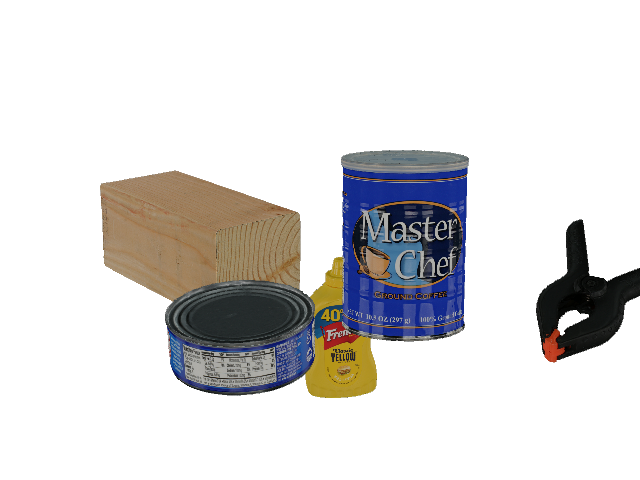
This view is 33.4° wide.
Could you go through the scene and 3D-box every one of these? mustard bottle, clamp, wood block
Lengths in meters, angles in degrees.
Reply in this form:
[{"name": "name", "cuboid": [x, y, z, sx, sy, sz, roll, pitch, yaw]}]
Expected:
[{"name": "mustard bottle", "cuboid": [0.027, 0.114, 1.431, 0.096, 0.192, 0.058, -3, 19, -6]}, {"name": "clamp", "cuboid": [0.251, 0.044, 1.015, 0.171, 0.039, 0.120, -36, 42, -27]}, {"name": "wood block", "cuboid": [-0.116, 0.002, 0.999, 0.090, 0.090, 0.206, -13, 21, -37]}]

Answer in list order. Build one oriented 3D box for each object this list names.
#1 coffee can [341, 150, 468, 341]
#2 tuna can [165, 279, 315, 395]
[{"name": "coffee can", "cuboid": [0.068, 0.001, 0.871, 0.103, 0.140, 0.103, 0, 11, 0]}, {"name": "tuna can", "cuboid": [-0.045, 0.055, 0.614, 0.086, 0.034, 0.086, -2, 21, 1]}]
